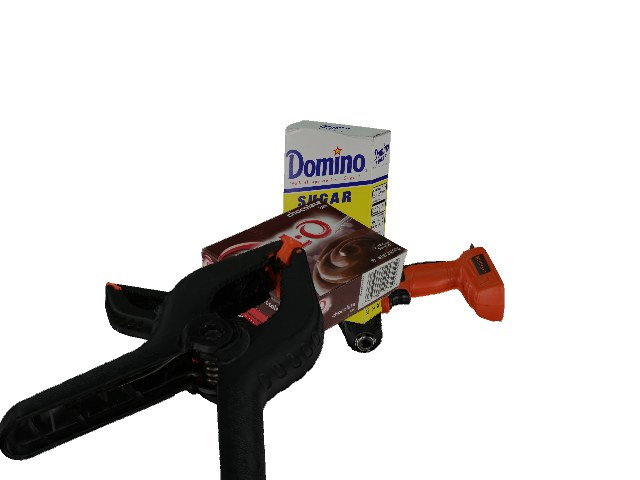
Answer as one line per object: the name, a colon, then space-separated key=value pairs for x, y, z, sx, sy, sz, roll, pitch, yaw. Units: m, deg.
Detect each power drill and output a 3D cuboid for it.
power drill: x=0.106 y=0.062 z=1.192 sx=0.187 sy=0.057 sz=0.184 roll=-3 pitch=28 yaw=-4

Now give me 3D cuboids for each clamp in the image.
clamp: x=-0.042 y=0.061 z=0.472 sx=0.120 sy=0.039 sz=0.171 roll=28 pitch=48 yaw=21
clamp: x=-0.161 y=0.090 z=1.119 sx=0.210 sy=0.036 sz=0.164 roll=17 pitch=20 yaw=29

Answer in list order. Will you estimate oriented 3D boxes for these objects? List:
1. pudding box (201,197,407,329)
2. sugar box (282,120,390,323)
pudding box: x=-0.011 y=0.019 z=0.730 sx=0.113 sy=0.039 sz=0.090 roll=-24 pitch=43 yaw=-39
sugar box: x=0.012 y=-0.018 z=0.989 sx=0.093 sy=0.176 sz=0.048 roll=9 pitch=19 yaw=27
